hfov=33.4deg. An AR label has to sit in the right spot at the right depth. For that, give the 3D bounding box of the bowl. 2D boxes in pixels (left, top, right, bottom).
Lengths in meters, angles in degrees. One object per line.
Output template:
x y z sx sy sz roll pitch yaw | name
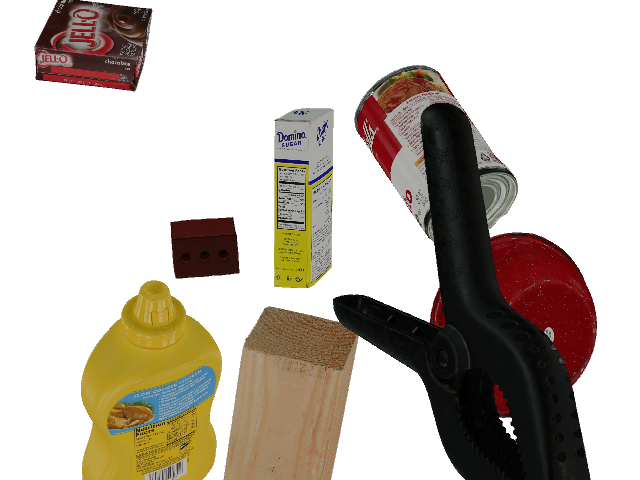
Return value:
0.175 0.076 0.895 0.161 0.162 0.055 0 5 -22 | bowl

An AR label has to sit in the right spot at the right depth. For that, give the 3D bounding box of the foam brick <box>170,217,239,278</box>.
-0.137 0.008 1.262 0.078 0.053 0.051 -5 27 -6 | foam brick

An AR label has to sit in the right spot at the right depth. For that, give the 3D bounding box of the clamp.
0.075 0.046 0.528 0.036 0.165 0.210 -7 44 -27 | clamp

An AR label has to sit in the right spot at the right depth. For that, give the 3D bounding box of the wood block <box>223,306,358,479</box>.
-0.031 0.177 0.964 0.090 0.206 0.090 13 23 7 | wood block

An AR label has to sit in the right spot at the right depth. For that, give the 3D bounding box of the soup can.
0.075 -0.055 0.693 0.068 0.102 0.068 -20 -35 -15 | soup can

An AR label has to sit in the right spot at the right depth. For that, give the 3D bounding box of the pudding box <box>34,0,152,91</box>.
-0.205 -0.180 0.974 0.090 0.039 0.113 7 33 -5 | pudding box

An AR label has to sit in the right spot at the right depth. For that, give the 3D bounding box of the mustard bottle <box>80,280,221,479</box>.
-0.114 0.103 0.724 0.096 0.192 0.058 -17 47 -27 | mustard bottle

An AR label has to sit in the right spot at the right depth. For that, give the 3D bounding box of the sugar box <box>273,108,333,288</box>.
-0.018 -0.046 1.115 0.048 0.176 0.093 2 14 15 | sugar box
